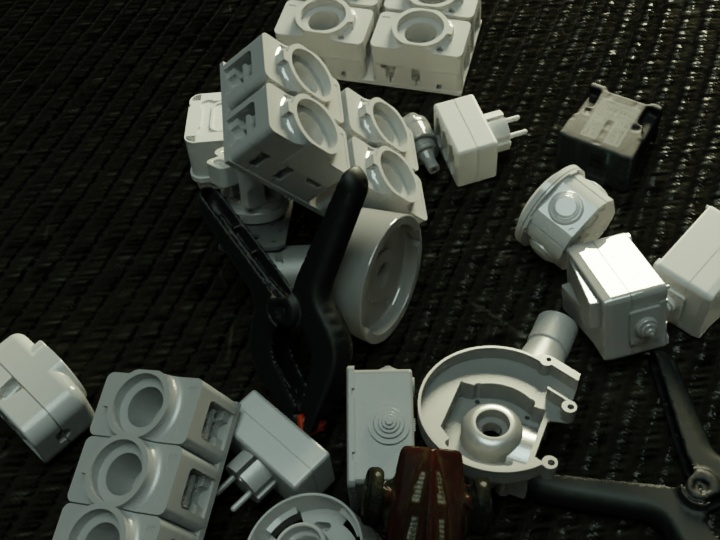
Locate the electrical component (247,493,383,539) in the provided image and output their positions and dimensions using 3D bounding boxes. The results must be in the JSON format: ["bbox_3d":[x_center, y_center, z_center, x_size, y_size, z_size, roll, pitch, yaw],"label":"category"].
[{"bbox_3d":[-0.031,0.211,0.767,0.099,0.064,0.099,-11,51,14],"label":"electrical component"}]

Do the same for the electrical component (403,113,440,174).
[{"bbox_3d":[0.056,-0.114,0.991,0.035,0.035,0.061,-20,58,-9],"label":"electrical component"}]

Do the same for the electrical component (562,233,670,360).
[{"bbox_3d":[0.201,0.025,0.848,0.061,0.061,0.096,-14,36,-5],"label":"electrical component"}]

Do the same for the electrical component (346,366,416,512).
[{"bbox_3d":[0.016,0.125,0.786,0.048,0.099,0.099,-1,65,1],"label":"electrical component"}]

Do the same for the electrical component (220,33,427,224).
[{"bbox_3d":[-0.025,-0.107,0.900,0.060,0.186,0.105,-31,50,32],"label":"electrical component"}]

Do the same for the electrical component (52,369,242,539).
[{"bbox_3d":[-0.157,0.153,0.774,0.089,0.061,0.150,1,64,29],"label":"electrical component"}]

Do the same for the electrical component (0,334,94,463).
[{"bbox_3d":[-0.259,0.098,0.858,0.095,0.053,0.059,37,66,26],"label":"electrical component"}]

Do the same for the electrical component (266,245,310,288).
[{"bbox_3d":[-0.059,0.006,0.906,0.047,0.055,0.055,-6,55,-3],"label":"electrical component"}]

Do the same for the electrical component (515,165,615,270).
[{"bbox_3d":[0.173,-0.044,0.905,0.080,0.080,0.051,-39,66,-21],"label":"electrical component"}]

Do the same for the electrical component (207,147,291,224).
[{"bbox_3d":[-0.090,-0.076,0.926,0.078,0.057,0.058,-26,36,-32],"label":"electrical component"}]

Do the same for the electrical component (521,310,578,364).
[{"bbox_3d":[0.148,0.065,0.854,0.044,0.044,0.065,19,54,17],"label":"electrical component"}]

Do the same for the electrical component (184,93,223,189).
[{"bbox_3d":[-0.100,-0.121,0.989,0.113,0.057,0.078,-4,44,2],"label":"electrical component"}]

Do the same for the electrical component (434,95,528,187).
[{"bbox_3d":[0.114,-0.123,0.985,0.077,0.047,0.065,-16,55,-6],"label":"electrical component"}]

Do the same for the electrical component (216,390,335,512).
[{"bbox_3d":[-0.076,0.149,0.810,0.083,0.047,0.076,36,65,26],"label":"electrical component"}]

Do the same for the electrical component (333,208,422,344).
[{"bbox_3d":[0.000,0.000,0.875,0.060,0.108,0.108,17,58,24],"label":"electrical component"}]

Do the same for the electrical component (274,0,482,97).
[{"bbox_3d":[0.020,-0.244,1.070,0.186,0.060,0.105,10,56,12],"label":"electrical component"}]

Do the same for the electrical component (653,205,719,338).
[{"bbox_3d":[0.277,0.008,0.869,0.061,0.061,0.096,35,65,26],"label":"electrical component"}]
